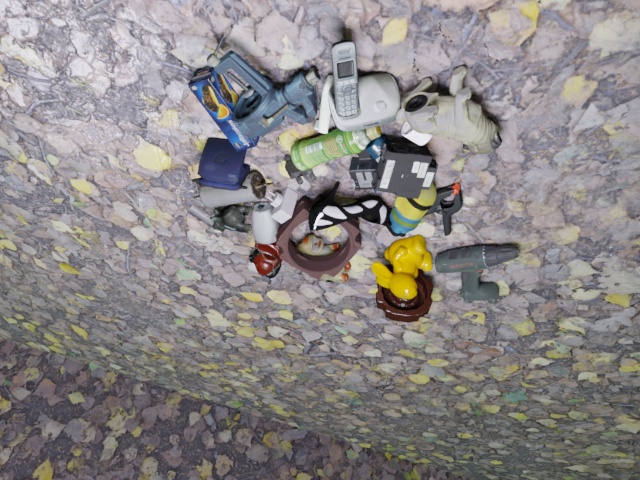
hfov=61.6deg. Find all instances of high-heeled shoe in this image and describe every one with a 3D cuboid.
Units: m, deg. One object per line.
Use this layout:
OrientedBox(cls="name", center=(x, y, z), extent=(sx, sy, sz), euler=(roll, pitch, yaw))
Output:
OrientedBox(cls="high-heeled shoe", center=(0.086, -0.044, 1.361), extent=(0.248, 0.145, 0.086), euler=(29, 170, -27))

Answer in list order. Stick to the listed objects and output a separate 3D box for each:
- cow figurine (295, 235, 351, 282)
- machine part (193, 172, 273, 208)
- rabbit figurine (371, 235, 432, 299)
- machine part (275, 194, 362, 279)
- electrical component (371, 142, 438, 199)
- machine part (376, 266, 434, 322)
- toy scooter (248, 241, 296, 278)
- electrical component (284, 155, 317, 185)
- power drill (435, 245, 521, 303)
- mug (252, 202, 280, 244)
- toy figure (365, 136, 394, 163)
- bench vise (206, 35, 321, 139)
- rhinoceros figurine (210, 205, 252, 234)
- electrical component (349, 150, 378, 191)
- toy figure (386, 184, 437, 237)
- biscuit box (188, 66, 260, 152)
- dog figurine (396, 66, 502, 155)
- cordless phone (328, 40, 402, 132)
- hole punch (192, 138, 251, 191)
OrientedBox(cls="cow figurine", center=(0.003, 0.053, 1.596), extent=(0.127, 0.085, 0.194), euler=(-12, 138, 22))
OrientedBox(cls="machine part", center=(-0.232, -0.133, 1.431), extent=(0.243, 0.079, 0.079), euler=(-7, 138, 26))
OrientedBox(cls="rabbit figurine", center=(0.225, 0.083, 1.483), extent=(0.163, 0.173, 0.121), euler=(-3, 144, 16))
OrientedBox(cls="machine part", center=(-0.003, -0.004, 1.453), extent=(0.201, 0.087, 0.201), euler=(32, 114, -18))
OrientedBox(cls="electrical component", center=(0.192, -0.154, 1.196), extent=(0.134, 0.058, 0.114), euler=(6, 128, -12))
OrientedBox(cls="machine part", center=(0.248, 0.160, 1.582), extent=(0.179, 0.179, 0.056), euler=(7, 145, 9))
OrientedBox(cls="toy scooter", center=(-0.161, 0.043, 1.642), extent=(0.135, 0.075, 0.184), euler=(30, 138, -21))
OrientedBox(cls="electrical component", center=(-0.050, -0.177, 1.321), extent=(0.063, 0.094, 0.021), euler=(-19, 149, -19))
OrientedBox(cls="power drill", center=(0.449, 0.094, 1.499), extent=(0.232, 0.086, 0.207), euler=(-4, 144, 26))
OrientedBox(cls="mug", center=(-0.144, -0.051, 1.509), extent=(0.110, 0.081, 0.107), euler=(4, 134, 17))
OrientedBox(cls="toy figure", center=(0.174, -0.186, 1.243), extent=(0.154, 0.058, 0.064), euler=(31, 177, -23))
OrientedBox(cls="bench vise", center=(-0.122, -0.314, 1.119), extent=(0.224, 0.129, 0.240), euler=(-20, 139, 39))
OrientedBox(cls="rhinoceros figurine", center=(-0.252, -0.054, 1.510), extent=(0.112, 0.073, 0.190), euler=(0, 176, -22))
OrientedBox(cls="electrical component", center=(0.110, -0.173, 1.288), extent=(0.075, 0.048, 0.119), euler=(2, 144, 15))
OrientedBox(cls="toy figure", center=(0.227, -0.079, 1.325), extent=(0.089, 0.082, 0.180), euler=(43, 135, 25))
OrientedBox(cls="biscuit box", center=(-0.211, -0.295, 1.222), extent=(0.063, 0.059, 0.202), euler=(-9, 138, 28))
OrientedBox(cls="dog figurine", center=(0.266, -0.229, 1.098), extent=(0.172, 0.121, 0.190), euler=(-10, 139, 30))
OrientedBox(cls="cordless phone", center=(0.086, -0.314, 1.060), extent=(0.147, 0.089, 0.184), euler=(-13, 136, -6))
OrientedBox(cls="hole punch", center=(-0.239, -0.188, 1.336), extent=(0.142, 0.116, 0.092), euler=(11, 135, 5))
